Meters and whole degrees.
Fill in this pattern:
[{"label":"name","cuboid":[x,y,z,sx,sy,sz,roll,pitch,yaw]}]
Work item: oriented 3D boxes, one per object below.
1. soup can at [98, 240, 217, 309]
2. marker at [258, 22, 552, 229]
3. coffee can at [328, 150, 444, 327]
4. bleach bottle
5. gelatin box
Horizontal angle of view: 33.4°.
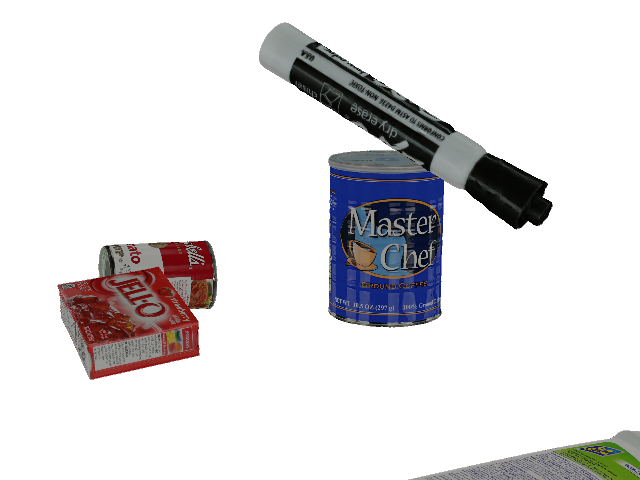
[{"label":"soup can","cuboid":[-0.158,0.036,1.032,0.102,0.068,0.069,-2,1,-22]},{"label":"marker","cuboid":[0.029,-0.041,0.379,0.121,0.020,0.020,35,13,20]},{"label":"coffee can","cuboid":[0.058,-0.004,0.946,0.103,0.140,0.103,0,12,0]},{"label":"bleach bottle","cuboid":[0.152,0.160,0.622,0.250,0.068,0.103,-8,20,-25]},{"label":"gelatin box","cuboid":[-0.128,0.052,0.707,0.073,0.030,0.089,-10,28,-22]}]
